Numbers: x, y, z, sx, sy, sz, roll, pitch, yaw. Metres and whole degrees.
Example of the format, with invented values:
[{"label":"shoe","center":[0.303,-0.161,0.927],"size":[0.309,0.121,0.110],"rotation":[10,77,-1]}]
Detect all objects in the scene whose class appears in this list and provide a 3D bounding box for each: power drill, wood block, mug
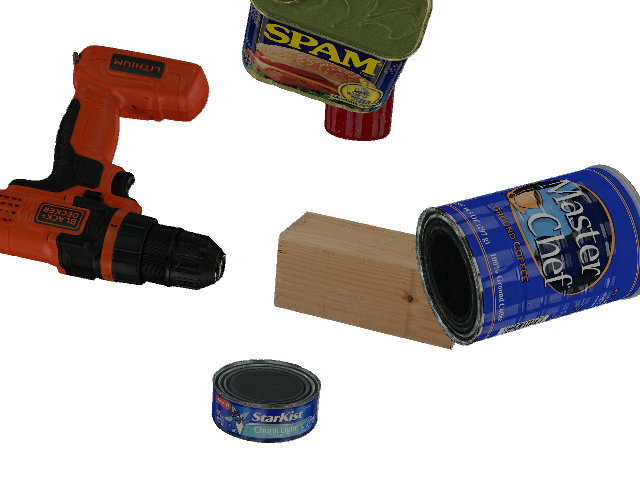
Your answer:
[{"label":"power drill","center":[-0.143,-0.054,0.798],"size":[0.184,0.187,0.057],"rotation":[12,-34,4]},{"label":"wood block","center":[0.062,0.042,1.184],"size":[0.206,0.091,0.090],"rotation":[13,24,18]},{"label":"mug","center":[0.054,-0.173,1.303],"size":[0.093,0.081,0.117],"rotation":[17,26,29]}]

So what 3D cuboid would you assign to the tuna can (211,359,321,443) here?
[{"label":"tuna can","center":[-0.043,0.126,0.844],"size":[0.086,0.034,0.086],"rotation":[4,17,-1]}]

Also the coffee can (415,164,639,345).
[{"label":"coffee can","center":[0.154,0.010,0.778],"size":[0.140,0.103,0.103],"rotation":[-14,4,-16]}]

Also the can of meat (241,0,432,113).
[{"label":"can of meat","center":[0.005,-0.124,0.631],"size":[0.102,0.057,0.084],"rotation":[19,-20,-3]}]
